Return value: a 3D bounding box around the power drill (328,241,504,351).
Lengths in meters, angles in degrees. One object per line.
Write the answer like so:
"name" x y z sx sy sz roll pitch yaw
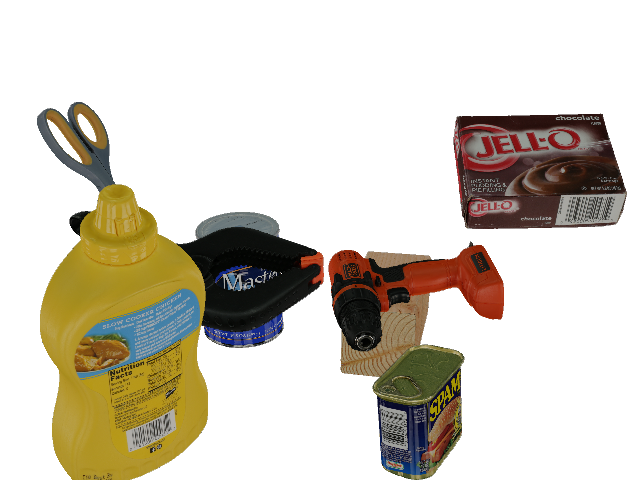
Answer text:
"power drill" 0.105 0.060 1.191 0.187 0.057 0.184 -4 28 -4

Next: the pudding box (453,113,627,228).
"pudding box" 0.157 -0.052 0.780 0.113 0.090 0.039 0 -44 -1

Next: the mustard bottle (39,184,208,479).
"mustard bottle" -0.112 0.052 0.613 0.096 0.192 0.058 -21 44 -30

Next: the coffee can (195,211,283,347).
"coffee can" -0.100 0.048 1.334 0.103 0.140 0.103 -2 25 1

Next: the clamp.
"clamp" -0.104 0.026 0.848 0.210 0.164 0.036 -12 -36 -8

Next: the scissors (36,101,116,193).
"scissors" -0.211 -0.062 1.092 0.016 0.201 0.096 -27 27 27

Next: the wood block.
"wood block" 0.088 0.092 1.383 0.091 0.090 0.206 5 20 9

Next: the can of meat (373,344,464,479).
"can of meat" 0.092 0.156 0.972 0.058 0.084 0.101 8 25 28
